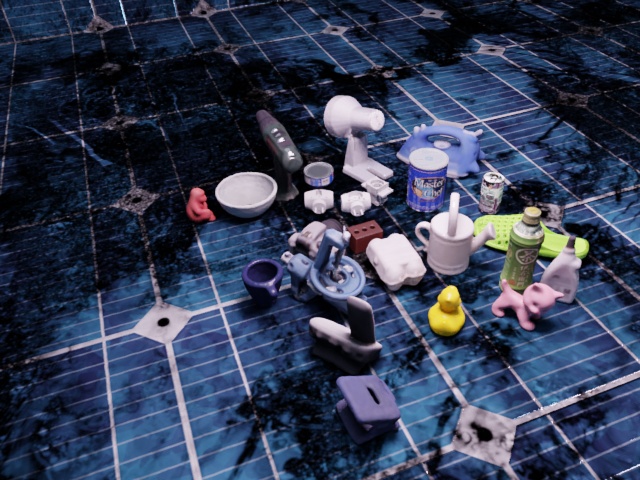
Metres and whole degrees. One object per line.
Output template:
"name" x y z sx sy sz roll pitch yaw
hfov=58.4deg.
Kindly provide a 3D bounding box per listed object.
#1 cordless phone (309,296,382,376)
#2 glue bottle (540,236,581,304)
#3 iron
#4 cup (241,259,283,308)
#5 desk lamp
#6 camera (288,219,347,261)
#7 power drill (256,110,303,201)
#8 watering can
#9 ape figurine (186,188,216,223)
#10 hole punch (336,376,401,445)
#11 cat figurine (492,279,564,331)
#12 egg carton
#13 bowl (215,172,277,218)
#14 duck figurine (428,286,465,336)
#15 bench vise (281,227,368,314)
"cordless phone" 0.048 0.162 1.123 0.147 0.185 0.094 19 45 24
"glue bottle" 0.524 0.060 1.229 0.078 0.173 0.037 15 43 21
"iron" 0.348 -0.277 1.667 0.257 0.141 0.119 14 43 19
"cup" -0.118 0.110 1.264 0.092 0.095 0.117 -19 43 -19
"desk lamp" 0.114 -0.294 1.643 0.118 0.214 0.202 -31 48 -30
"camera" 0.013 0.005 1.379 0.142 0.101 0.137 23 46 28
"power drill" -0.115 -0.223 1.574 0.076 0.209 0.229 -20 43 -20
"watering can" 0.312 -0.022 1.322 0.173 0.194 0.101 -5 40 -3
"ape figurine" -0.321 -0.097 1.525 0.076 0.092 0.077 -4 40 -1
"hole punch" 0.087 0.294 1.037 0.101 0.091 0.108 -17 42 -17
"cat figurine" 0.436 0.122 1.202 0.127 0.118 0.067 24 47 28
"egg carton" 0.174 0.049 1.342 0.107 0.069 0.150 -15 41 -14
"bowl" -0.195 -0.110 1.548 0.167 0.075 0.167 -1 40 1
"duck figurine" 0.270 0.143 1.211 0.077 0.086 0.105 11 42 16
"bench vise" 0.002 0.060 1.221 0.207 0.220 0.121 7 41 12
